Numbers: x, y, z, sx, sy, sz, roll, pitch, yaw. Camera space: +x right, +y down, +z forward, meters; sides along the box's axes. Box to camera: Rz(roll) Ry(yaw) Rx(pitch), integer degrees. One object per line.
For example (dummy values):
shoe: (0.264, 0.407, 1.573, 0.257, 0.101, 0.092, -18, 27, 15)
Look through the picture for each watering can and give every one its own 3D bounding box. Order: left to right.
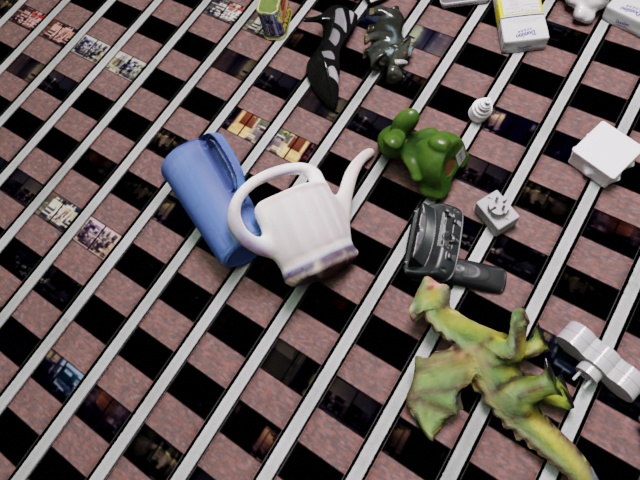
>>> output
watering can: (0.003, -0.048, 0.953, 0.351, 0.102, 0.225, -22, 84, -29)

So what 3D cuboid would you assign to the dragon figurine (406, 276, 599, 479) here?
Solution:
dragon figurine: (0.261, 0.246, 0.819, 0.241, 0.122, 0.414, -22, 77, 19)

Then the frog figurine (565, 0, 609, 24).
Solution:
frog figurine: (0.581, -0.545, 1.101, 0.137, 0.124, 0.158, -4, 103, -1)
